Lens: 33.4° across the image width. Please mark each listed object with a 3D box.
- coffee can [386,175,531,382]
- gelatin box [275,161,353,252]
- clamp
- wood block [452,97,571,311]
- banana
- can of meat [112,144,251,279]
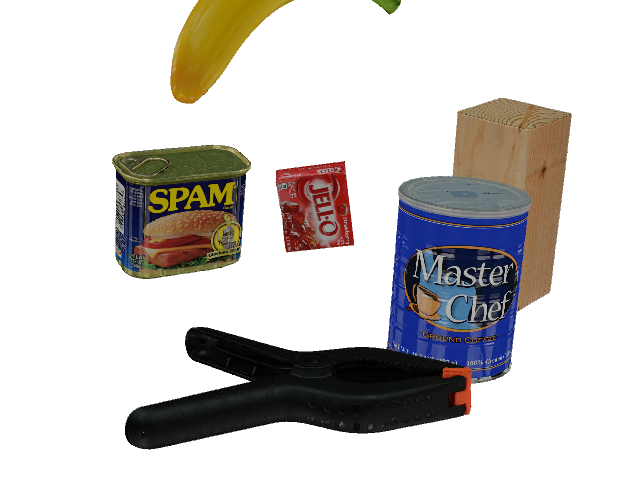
[{"bbox_3d":[0.108,0.029,0.848,0.103,0.140,0.103,3,17,-1],"label":"coffee can"},{"bbox_3d":[-0.006,-0.034,1.110,0.073,0.089,0.030,-6,30,1],"label":"gelatin box"},{"bbox_3d":[-0.010,0.090,0.693,0.210,0.036,0.164,-1,15,0],"label":"clamp"},{"bbox_3d":[0.199,-0.038,1.147,0.090,0.206,0.090,20,28,37],"label":"wood block"},{"bbox_3d":[-0.027,-0.150,0.671,0.197,0.069,0.037,-31,-5,-34],"label":"banana"},{"bbox_3d":[-0.108,-0.022,0.821,0.101,0.084,0.057,-8,28,-27],"label":"can of meat"}]
